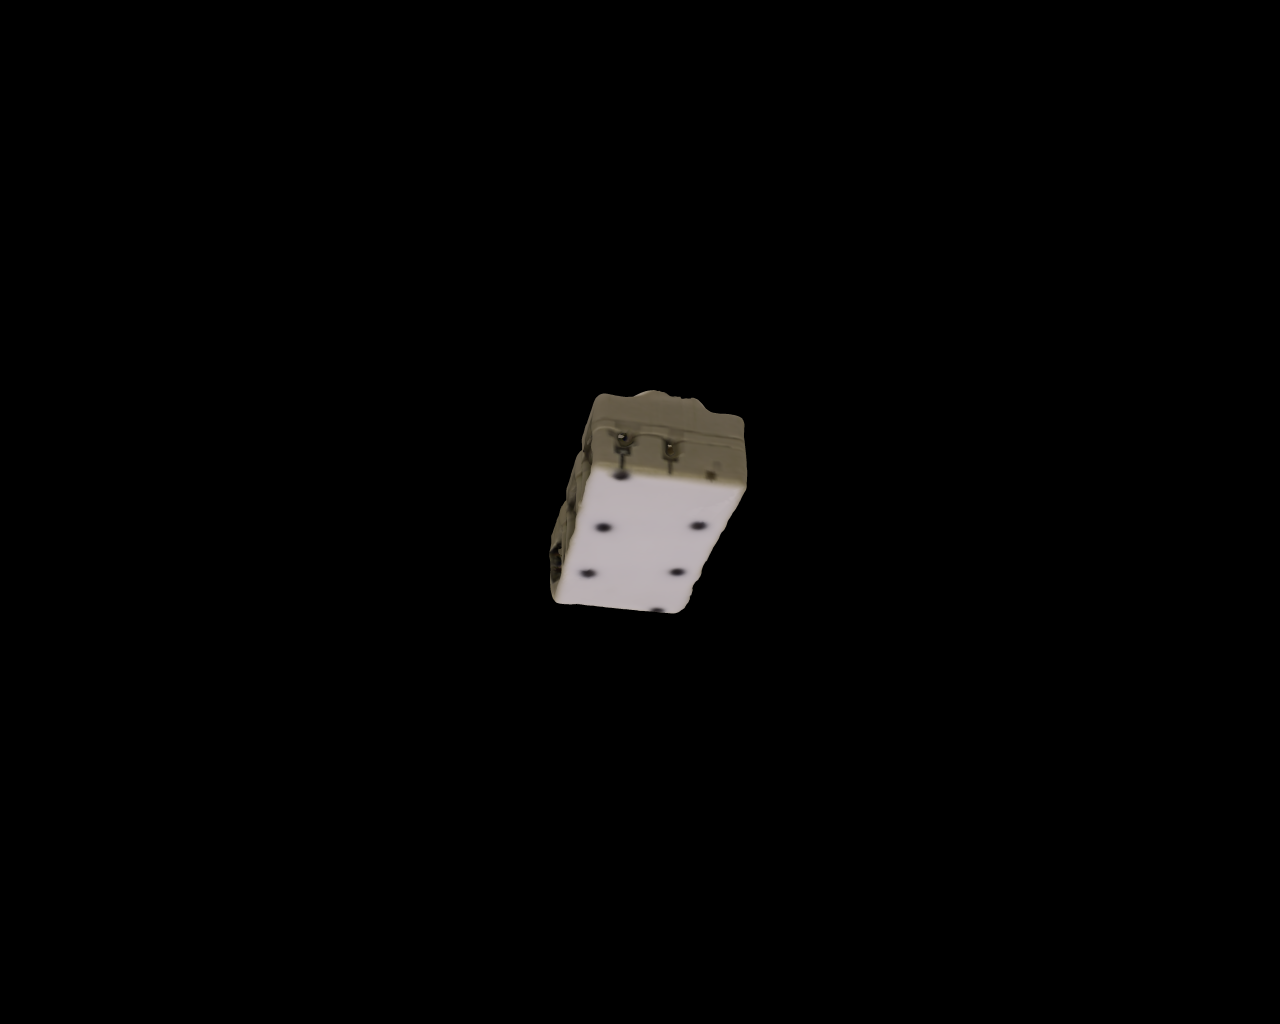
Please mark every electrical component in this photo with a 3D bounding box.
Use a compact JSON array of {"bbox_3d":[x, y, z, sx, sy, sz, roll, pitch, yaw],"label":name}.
[{"bbox_3d":[0.001,-0.003,0.650,0.089,0.062,0.150,8,-35,-11],"label":"electrical component"}]
